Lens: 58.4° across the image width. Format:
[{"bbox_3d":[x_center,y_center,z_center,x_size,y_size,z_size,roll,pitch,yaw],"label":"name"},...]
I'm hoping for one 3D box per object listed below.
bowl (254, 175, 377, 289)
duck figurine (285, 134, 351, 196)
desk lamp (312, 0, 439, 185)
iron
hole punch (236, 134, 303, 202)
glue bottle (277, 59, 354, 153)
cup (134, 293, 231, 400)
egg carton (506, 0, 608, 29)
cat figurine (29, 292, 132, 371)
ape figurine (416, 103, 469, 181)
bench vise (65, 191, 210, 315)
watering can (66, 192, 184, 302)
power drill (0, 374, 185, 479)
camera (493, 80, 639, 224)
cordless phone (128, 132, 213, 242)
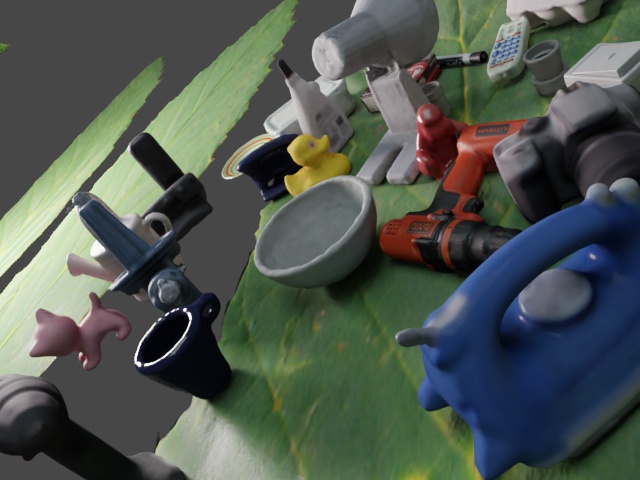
[{"bbox_3d":[0.006,0.002,0.695,0.167,0.075,0.167,-27,32,19],"label":"bowl"},{"bbox_3d":[-0.016,-0.118,0.872,0.104,0.086,0.077,-30,31,14],"label":"duck figurine"},{"bbox_3d":[0.089,-0.216,0.766,0.117,0.214,0.203,1,48,47],"label":"desk lamp"},{"bbox_3d":[0.172,0.036,0.406,0.258,0.142,0.118,-41,30,-4],"label":"iron"},{"bbox_3d":[-0.079,-0.134,0.955,0.108,0.091,0.101,-30,31,13],"label":"hole punch"},{"bbox_3d":[-0.015,-0.216,0.917,0.037,0.173,0.078,8,54,51],"label":"glue bottle"},{"bbox_3d":[-0.140,0.128,0.659,0.091,0.095,0.118,7,52,51],"label":"cup"},{"bbox_3d":[0.351,-0.361,0.829,0.107,0.070,0.149,-48,32,-16],"label":"egg carton"},{"bbox_3d":[-0.374,0.137,0.874,0.128,0.118,0.067,-47,32,-16],"label":"cat figurine"},{"bbox_3d":[0.146,-0.125,0.704,0.077,0.092,0.076,-30,31,14],"label":"ape figurine"},{"bbox_3d":[-0.238,0.018,0.788,0.206,0.220,0.122,2,49,48],"label":"bench vise"},{"bbox_3d":[-0.324,0.008,0.920,0.173,0.194,0.100,-44,31,-10],"label":"watering can"},{"bbox_3d":[-0.234,0.199,0.549,0.228,0.209,0.076,-1,47,46],"label":"power drill"},{"bbox_3d":[0.242,-0.072,0.520,0.143,0.101,0.136,-27,32,18],"label":"camera"},{"bbox_3d":[-0.300,-0.090,1.037,0.148,0.185,0.093,-49,32,-18],"label":"cordless phone"}]
